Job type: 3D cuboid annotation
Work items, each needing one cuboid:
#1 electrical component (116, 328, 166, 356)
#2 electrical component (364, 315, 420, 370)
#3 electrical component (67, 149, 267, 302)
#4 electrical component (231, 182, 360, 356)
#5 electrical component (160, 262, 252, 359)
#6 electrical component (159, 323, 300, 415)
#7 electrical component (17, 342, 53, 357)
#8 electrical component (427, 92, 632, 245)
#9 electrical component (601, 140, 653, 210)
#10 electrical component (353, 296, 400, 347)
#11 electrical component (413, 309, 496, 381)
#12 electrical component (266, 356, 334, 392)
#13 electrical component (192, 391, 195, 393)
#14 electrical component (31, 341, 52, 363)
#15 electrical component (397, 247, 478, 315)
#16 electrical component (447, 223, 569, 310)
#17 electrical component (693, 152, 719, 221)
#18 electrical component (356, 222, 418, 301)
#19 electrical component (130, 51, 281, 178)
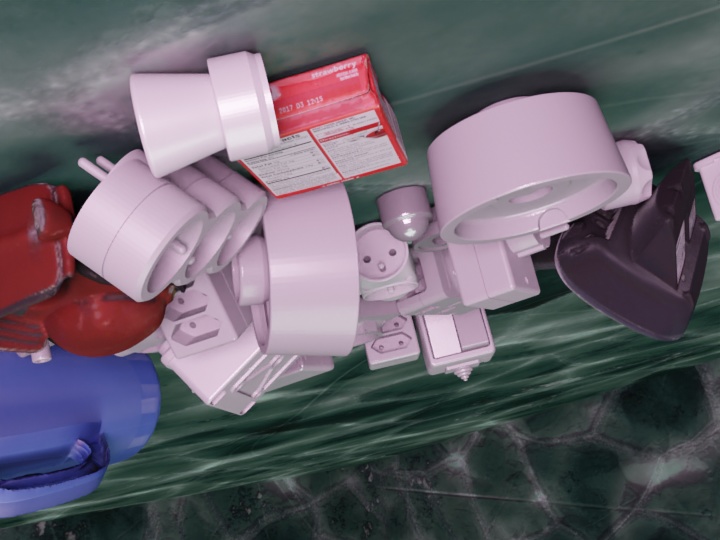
[{"bbox_3d":[-0.166,0.041,0.799,0.079,0.043,0.077,-20,165,25],"label":"electrical component"},{"bbox_3d":[0.025,0.057,1.005,0.047,0.065,0.076,-13,167,-2],"label":"electrical component"},{"bbox_3d":[-0.101,-0.033,0.516,0.052,0.074,0.138,-57,174,14],"label":"electrical component"},{"bbox_3d":[-0.042,-0.002,0.620,0.060,0.108,0.108,-4,165,-13],"label":"electrical component"},{"bbox_3d":[-0.100,0.009,0.703,0.047,0.065,0.076,-19,-165,20],"label":"electrical component"},{"bbox_3d":[-0.079,0.047,0.787,0.108,0.056,0.108,-46,167,-3],"label":"electrical component"},{"bbox_3d":[-0.202,0.031,0.731,0.065,0.044,0.044,-11,167,-30],"label":"electrical component"},{"bbox_3d":[0.089,-0.061,0.597,0.108,0.060,0.108,-14,167,-3],"label":"electrical component"},{"bbox_3d":[0.157,-0.060,0.705,0.062,0.043,0.043,-12,167,0],"label":"electrical component"},{"bbox_3d":[-0.013,0.032,0.887,0.050,0.055,0.089,-4,164,-36],"label":"electrical component"},{"bbox_3d":[0.085,0.053,0.981,0.062,0.096,0.061,-14,166,-2],"label":"electrical component"},{"bbox_3d":[-0.078,0.074,0.979,0.096,0.061,0.061,-21,165,30],"label":"electrical component"},{"bbox_3d":[-0.128,0.103,1.064,0.078,0.058,0.057,-13,164,-2],"label":"electrical component"},{"bbox_3d":[-0.201,0.027,0.665,0.035,0.061,0.035,-13,166,-3],"label":"electrical component"},{"bbox_3d":[0.075,0.005,0.873,0.056,0.050,0.089,-24,163,38],"label":"electrical component"},{"bbox_3d":[0.099,-0.025,0.702,0.076,0.083,0.047,-21,165,28],"label":"electrical component"},{"bbox_3d":[0.314,-0.071,0.802,0.100,0.048,0.100,0,161,-44],"label":"electrical component"},{"bbox_3d":[0.000,0.000,0.791,0.079,0.044,0.077,-15,167,4],"label":"electrical component"},{"bbox_3d":[-0.065,-0.066,0.455,0.055,0.045,0.045,-13,167,-5],"label":"electrical component"}]
